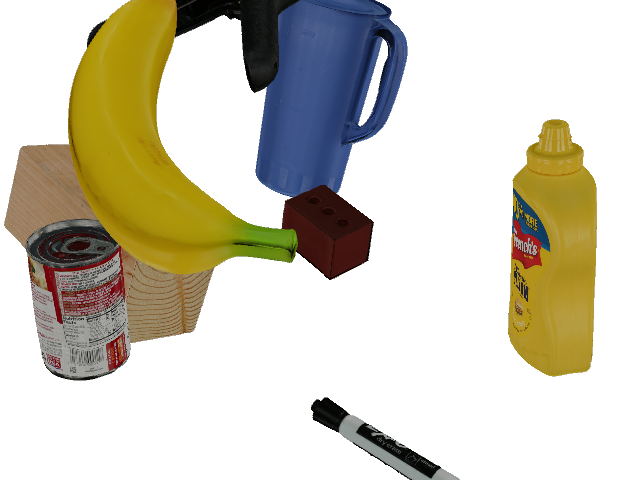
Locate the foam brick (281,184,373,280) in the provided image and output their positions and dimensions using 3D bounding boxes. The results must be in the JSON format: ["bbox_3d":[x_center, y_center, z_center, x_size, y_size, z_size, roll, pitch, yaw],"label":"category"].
[{"bbox_3d":[0.006,-0.009,1.043,0.052,0.051,0.078,-26,48,-33],"label":"foam brick"}]

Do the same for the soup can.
[{"bbox_3d":[-0.178,0.044,0.793,0.068,0.102,0.068,0,29,0],"label":"soup can"}]

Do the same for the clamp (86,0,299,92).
[{"bbox_3d":[-0.041,-0.143,0.623,0.120,0.039,0.171,25,56,27],"label":"clamp"}]

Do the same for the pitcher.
[{"bbox_3d":[0.003,-0.173,1.273,0.145,0.243,0.149,7,23,-14],"label":"pitcher"}]

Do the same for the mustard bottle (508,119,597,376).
[{"bbox_3d":[0.177,0.001,0.814,0.058,0.192,0.096,-7,26,-6],"label":"mustard bottle"}]

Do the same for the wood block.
[{"bbox_3d":[-0.197,-0.003,0.985,0.090,0.091,0.206,-6,34,-45],"label":"wood block"}]

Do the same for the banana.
[{"bbox_3d":[-0.073,-0.047,0.453,0.069,0.037,0.198,-8,45,-20],"label":"banana"}]

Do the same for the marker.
[{"bbox_3d":[0.043,0.144,0.745,0.121,0.020,0.020,28,14,28],"label":"marker"}]
